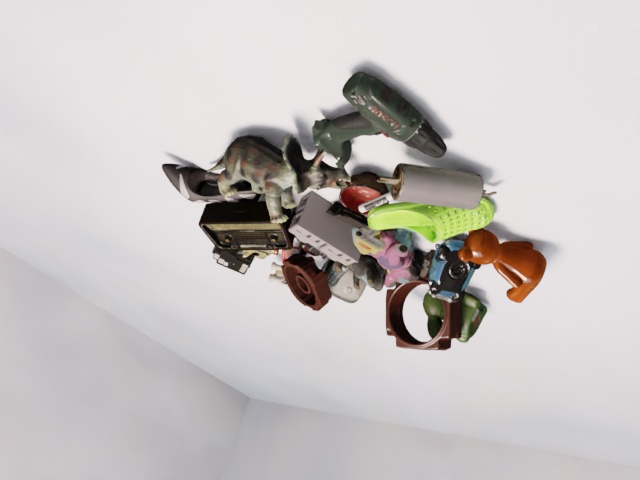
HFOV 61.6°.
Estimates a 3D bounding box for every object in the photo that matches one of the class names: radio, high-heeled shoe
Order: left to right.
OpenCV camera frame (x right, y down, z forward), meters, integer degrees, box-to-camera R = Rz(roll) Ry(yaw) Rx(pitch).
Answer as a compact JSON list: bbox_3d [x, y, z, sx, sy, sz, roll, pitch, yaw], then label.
[{"bbox_3d":[-0.275,-0.149,1.370,0.248,0.086,0.145,27,148,-21],"label":"high-heeled shoe"},{"bbox_3d":[-0.181,-0.034,1.381,0.230,0.073,0.131,1,145,18],"label":"radio"}]

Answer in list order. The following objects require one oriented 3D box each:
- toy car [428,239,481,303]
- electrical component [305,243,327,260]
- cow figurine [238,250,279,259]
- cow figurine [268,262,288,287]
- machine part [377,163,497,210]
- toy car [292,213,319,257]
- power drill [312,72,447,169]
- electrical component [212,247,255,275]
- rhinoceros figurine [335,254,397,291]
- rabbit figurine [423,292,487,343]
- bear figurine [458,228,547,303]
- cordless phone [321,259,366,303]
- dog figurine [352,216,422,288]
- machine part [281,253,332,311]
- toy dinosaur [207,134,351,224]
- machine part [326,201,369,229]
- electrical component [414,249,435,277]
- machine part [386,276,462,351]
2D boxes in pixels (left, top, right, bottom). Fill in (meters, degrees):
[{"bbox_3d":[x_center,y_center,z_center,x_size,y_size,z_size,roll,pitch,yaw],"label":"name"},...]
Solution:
[{"bbox_3d":[0.324,0.067,1.327,0.109,0.161,0.103,14,-163,-4],"label":"toy car"},{"bbox_3d":[-0.003,-0.004,1.430,0.075,0.048,0.119,-39,139,10],"label":"electrical component"},{"bbox_3d":[-0.179,0.000,1.563,0.127,0.085,0.194,10,153,6],"label":"cow figurine"},{"bbox_3d":[-0.091,0.120,1.716,0.098,0.068,0.167,10,171,22],"label":"cow figurine"},{"bbox_3d":[0.233,-0.106,1.072,0.243,0.079,0.079,5,154,-10],"label":"machine part"},{"bbox_3d":[-0.043,-0.006,1.500,0.089,0.053,0.201,1,145,26],"label":"toy car"},{"bbox_3d":[0.100,-0.204,1.029,0.232,0.086,0.207,37,152,-30],"label":"power drill"},{"bbox_3d":[-0.284,0.050,1.748,0.134,0.058,0.115,26,149,-10],"label":"electrical component"},{"bbox_3d":[0.129,0.078,1.469,0.190,0.112,0.073,35,142,-16],"label":"rhinoceros figurine"},{"bbox_3d":[0.370,0.214,1.543,0.170,0.159,0.121,22,180,38],"label":"rabbit figurine"},{"bbox_3d":[0.407,0.048,1.233,0.196,0.120,0.131,19,155,5],"label":"bear figurine"},{"bbox_3d":[0.089,0.092,1.571,0.146,0.089,0.184,28,134,-13],"label":"cordless phone"},{"bbox_3d":[0.170,0.035,1.365,0.192,0.108,0.219,17,151,11],"label":"dog figurine"},{"bbox_3d":[-0.038,0.121,1.557,0.180,0.056,0.179,39,148,30],"label":"machine part"},{"bbox_3d":[-0.135,-0.168,1.202,0.405,0.131,0.192,23,124,29],"label":"toy dinosaur"},{"bbox_3d":[0.063,-0.060,1.281,0.084,0.039,0.139,17,-171,-23],"label":"machine part"},{"bbox_3d":[0.277,0.061,1.423,0.078,0.045,0.102,40,158,25],"label":"electrical component"},{"bbox_3d":[0.282,0.201,1.482,0.201,0.201,0.087,-5,168,39],"label":"machine part"}]
